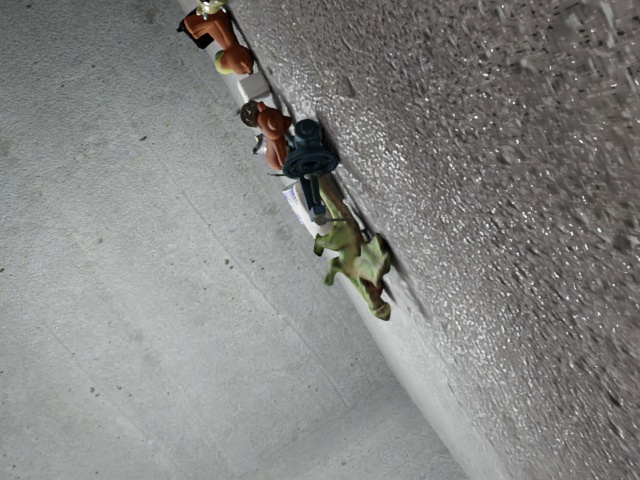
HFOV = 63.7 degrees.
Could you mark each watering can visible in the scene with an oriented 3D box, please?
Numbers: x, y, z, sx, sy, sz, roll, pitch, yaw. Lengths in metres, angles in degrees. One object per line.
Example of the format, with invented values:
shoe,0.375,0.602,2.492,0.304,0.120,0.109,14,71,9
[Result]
watering can,0.005,-0.081,1.603,0.225,0.103,0.348,58,-170,5

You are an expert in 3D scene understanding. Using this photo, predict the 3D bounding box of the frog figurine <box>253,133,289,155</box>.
frog figurine,-0.114,-0.289,1.650,0.160,0.123,0.136,22,175,14

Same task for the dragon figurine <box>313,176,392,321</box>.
dragon figurine,0.088,0.006,1.187,0.243,0.123,0.405,12,122,56
